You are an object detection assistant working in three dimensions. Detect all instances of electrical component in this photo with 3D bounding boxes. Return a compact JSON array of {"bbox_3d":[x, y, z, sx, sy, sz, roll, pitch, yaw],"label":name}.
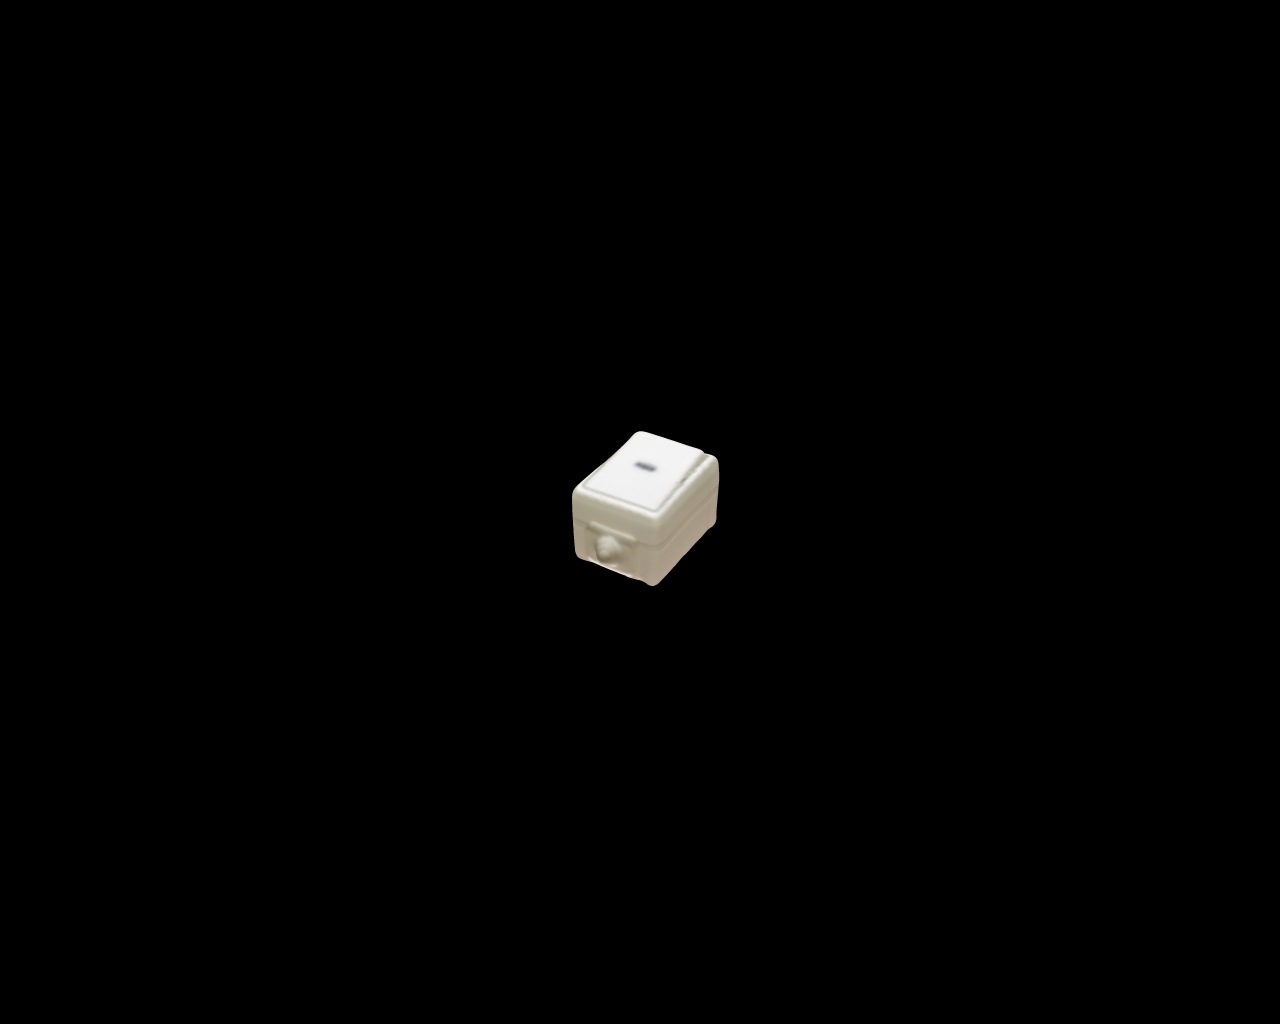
[{"bbox_3d":[0.001,-0.003,0.650,0.062,0.061,0.096,20,41,25],"label":"electrical component"}]
